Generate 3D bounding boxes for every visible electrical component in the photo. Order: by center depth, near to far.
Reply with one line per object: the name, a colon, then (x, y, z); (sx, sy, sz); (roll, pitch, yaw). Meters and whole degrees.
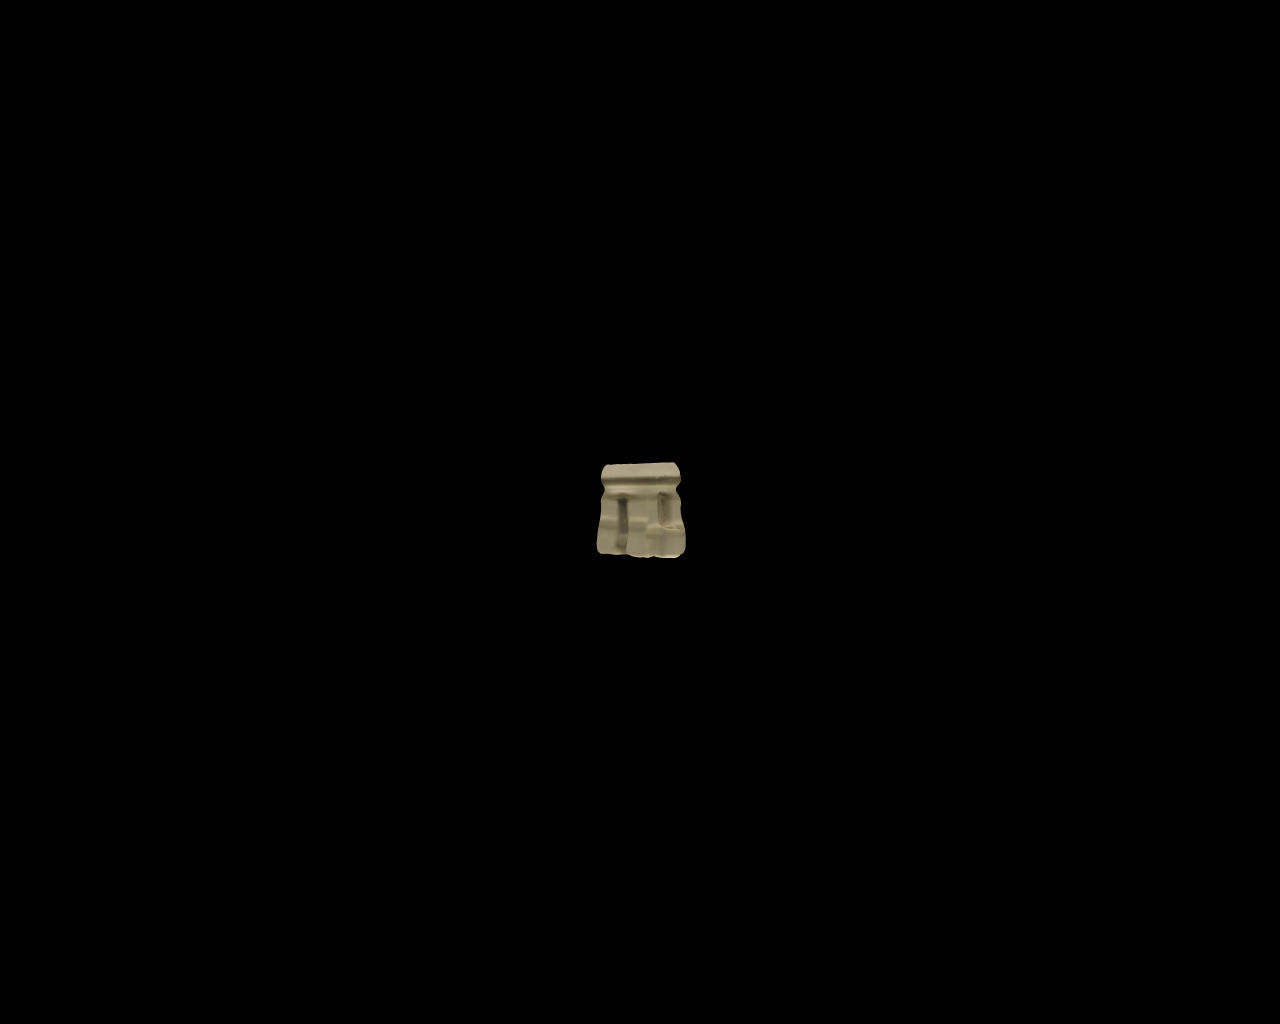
electrical component: (0.001, -0.003, 0.650); (0.066, 0.055, 0.048); (2, 3, 40)
